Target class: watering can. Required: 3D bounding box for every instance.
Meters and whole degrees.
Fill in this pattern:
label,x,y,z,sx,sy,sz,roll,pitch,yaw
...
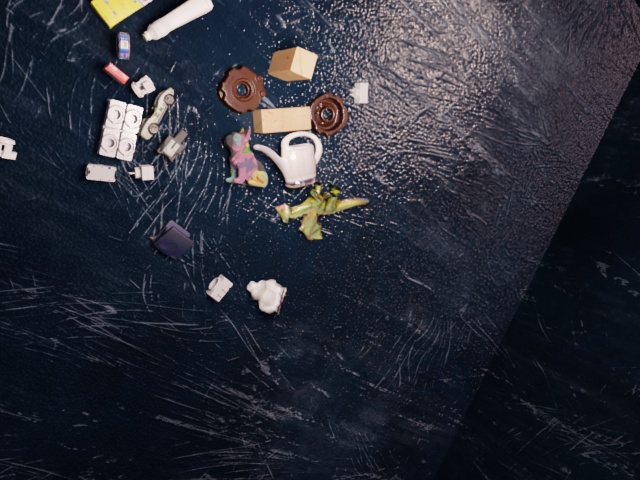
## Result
label,x,y,z,sx,sy,sz,roll,pitch,yaw
watering can,-0.116,-0.308,2.035,0.351,0.104,0.222,-21,110,-41

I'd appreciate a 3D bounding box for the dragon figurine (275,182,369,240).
label,x,y,z,sx,sy,sz,roll,pitch,yaw
dragon figurine,0.007,-0.110,2.184,0.409,0.124,0.239,13,112,-29

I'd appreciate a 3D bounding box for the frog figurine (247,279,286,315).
label,x,y,z,sx,sy,sz,roll,pitch,yaw
frog figurine,-0.225,0.226,2.118,0.159,0.124,0.136,18,103,4
